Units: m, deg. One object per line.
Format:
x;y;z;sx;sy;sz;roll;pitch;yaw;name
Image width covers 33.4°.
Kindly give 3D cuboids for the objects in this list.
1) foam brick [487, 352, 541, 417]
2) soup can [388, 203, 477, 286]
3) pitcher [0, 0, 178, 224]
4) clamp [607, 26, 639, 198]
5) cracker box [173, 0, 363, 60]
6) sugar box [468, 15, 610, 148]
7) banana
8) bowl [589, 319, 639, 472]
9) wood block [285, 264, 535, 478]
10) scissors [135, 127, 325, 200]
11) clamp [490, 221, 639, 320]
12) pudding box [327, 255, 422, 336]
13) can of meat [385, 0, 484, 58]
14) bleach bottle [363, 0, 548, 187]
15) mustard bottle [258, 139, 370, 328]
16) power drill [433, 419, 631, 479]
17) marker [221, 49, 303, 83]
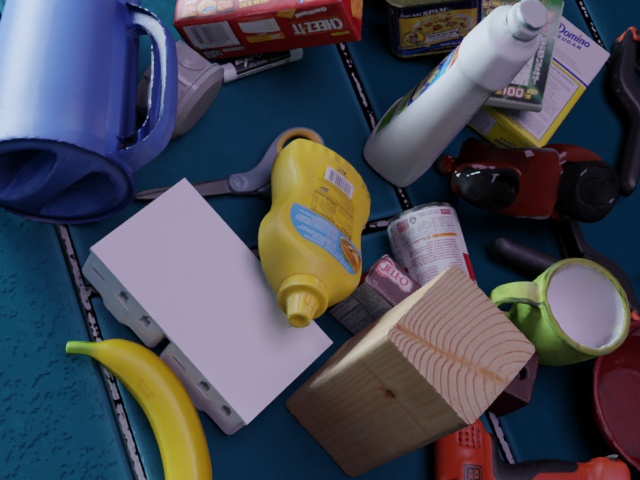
0.153;0.118;0.976;0.078;0.051;0.053;26;60;-11;foam brick
0.106;0.025;0.988;0.068;0.069;0.102;-5;69;-25;soup can
-0.202;-0.146;0.890;0.149;0.145;0.243;11;61;-19;pitcher
0.384;-0.141;1.199;0.164;0.036;0.210;3;67;-23;clamp
-0.041;-0.281;1.013;0.164;0.072;0.213;-5;63;18;cracker box
0.229;-0.166;1.138;0.093;0.048;0.176;40;56;2;sugar box
-0.128;0.154;0.850;0.069;0.037;0.198;-29;79;-12;banana
0.316;0.160;1.026;0.162;0.055;0.162;9;65;-20;bowl
0.064;0.111;0.850;0.091;0.206;0.090;48;59;1;wood block
-0.070;-0.068;0.981;0.201;0.016;0.096;8;67;-22;scissors
0.261;0.022;1.074;0.171;0.039;0.120;40;62;-2;clamp
0.071;0.074;0.937;0.113;0.090;0.039;44;60;-1;pudding box
0.115;-0.233;1.076;0.102;0.084;0.057;-6;59;4;can of meat
0.128;-0.140;0.962;0.068;0.251;0.102;39;58;-3;bleach bottle
-0.006;0.001;0.899;0.096;0.058;0.191;39;34;-23;mustard bottle
0.184;0.250;0.928;0.187;0.057;0.184;11;64;-19;power drill
-0.070;-0.167;1.025;0.120;0.020;0.020;-24;79;-30;marker
